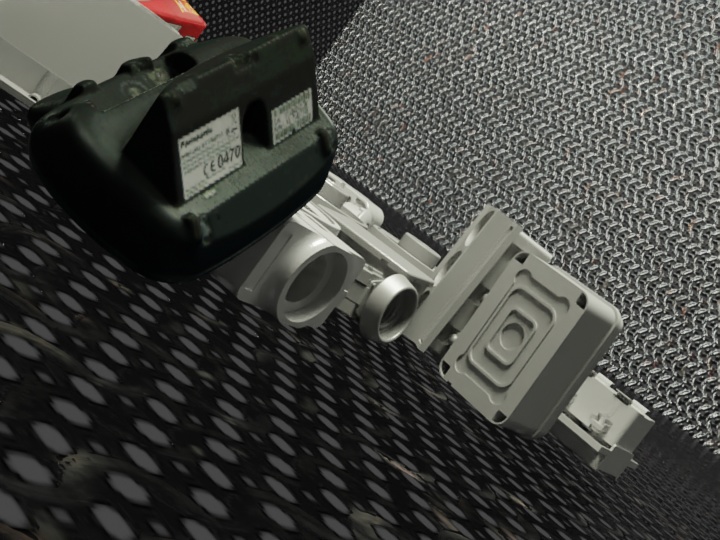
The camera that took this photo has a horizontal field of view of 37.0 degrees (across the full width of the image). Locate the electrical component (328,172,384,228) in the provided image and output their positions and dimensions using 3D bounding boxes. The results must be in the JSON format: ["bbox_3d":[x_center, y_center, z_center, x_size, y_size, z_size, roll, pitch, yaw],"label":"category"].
[{"bbox_3d":[-0.022,-0.073,1.265,0.095,0.053,0.059,38,6,24],"label":"electrical component"}]

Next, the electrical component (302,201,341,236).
[{"bbox_3d":[-0.063,-0.042,0.715,0.108,0.060,0.108,36,5,-4],"label":"electrical component"}]

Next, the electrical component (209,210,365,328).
[{"bbox_3d":[-0.042,-0.006,0.587,0.056,0.050,0.089,39,6,29],"label":"electrical component"}]

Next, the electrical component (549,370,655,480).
[{"bbox_3d":[0.183,0.112,0.910,0.121,0.063,0.079,41,7,40],"label":"electrical component"}]

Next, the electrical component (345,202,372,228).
[{"bbox_3d":[-0.022,-0.056,1.192,0.062,0.048,0.048,30,4,16],"label":"electrical component"}]

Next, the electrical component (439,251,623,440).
[{"bbox_3d":[0.122,0.054,0.765,0.057,0.113,0.078,26,11,-46],"label":"electrical component"}]

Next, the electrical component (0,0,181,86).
[{"bbox_3d":[-0.208,-0.165,0.715,0.150,0.089,0.062,31,8,-43],"label":"electrical component"}]

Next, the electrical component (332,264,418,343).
[{"bbox_3d":[0.004,0.017,0.709,0.055,0.048,0.066,30,1,31],"label":"electrical component"}]

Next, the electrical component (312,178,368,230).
[{"bbox_3d":[-0.043,-0.051,0.916,0.108,0.060,0.108,36,5,-4],"label":"electrical component"}]

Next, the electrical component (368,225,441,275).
[{"bbox_3d":[0.042,0.000,1.004,0.108,0.060,0.108,36,5,-4],"label":"electrical component"}]

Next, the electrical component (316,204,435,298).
[{"bbox_3d":[0.000,0.000,0.807,0.100,0.048,0.100,37,6,15],"label":"electrical component"}]

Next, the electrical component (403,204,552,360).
[{"bbox_3d":[0.092,0.016,0.859,0.063,0.121,0.078,38,5,-9],"label":"electrical component"}]
